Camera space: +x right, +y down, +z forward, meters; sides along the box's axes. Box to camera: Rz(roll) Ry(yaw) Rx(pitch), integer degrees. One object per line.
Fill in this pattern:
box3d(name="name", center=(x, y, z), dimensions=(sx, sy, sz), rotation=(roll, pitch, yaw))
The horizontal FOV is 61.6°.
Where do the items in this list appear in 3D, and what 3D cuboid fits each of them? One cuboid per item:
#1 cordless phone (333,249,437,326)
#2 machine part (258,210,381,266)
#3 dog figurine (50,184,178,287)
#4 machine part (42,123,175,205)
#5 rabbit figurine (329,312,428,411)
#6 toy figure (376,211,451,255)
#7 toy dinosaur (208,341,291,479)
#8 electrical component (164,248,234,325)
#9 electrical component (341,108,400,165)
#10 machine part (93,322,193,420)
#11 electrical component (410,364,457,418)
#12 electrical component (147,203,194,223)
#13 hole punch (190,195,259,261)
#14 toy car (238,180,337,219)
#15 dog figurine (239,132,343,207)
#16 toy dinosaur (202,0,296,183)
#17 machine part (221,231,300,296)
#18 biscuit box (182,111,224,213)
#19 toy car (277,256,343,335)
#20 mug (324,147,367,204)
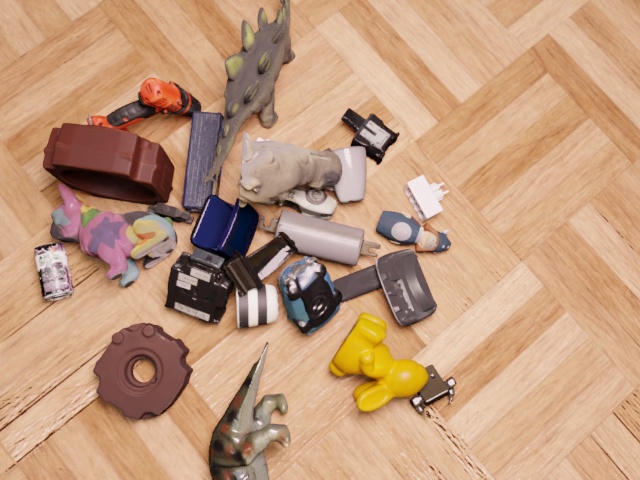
box3d(name="cordless phone", center=(0.124, 0.108, 1.054), dimensions=(0.184, 0.088, 0.146), rotation=(-21, 83, 5))
box3d(name="machine part", center=(-0.002, -0.003, 1.058), dimensions=(0.243, 0.079, 0.079), rotation=(13, 80, -1))
box3d(name="dog figurine", center=(-0.405, -0.031, 1.030), dimensions=(0.191, 0.108, 0.219), rotation=(-40, 82, -5))
box3d(name="machine part", center=(-0.384, -0.138, 1.000), dimensions=(0.202, 0.201, 0.087), rotation=(7, 78, -1))
box3d(name="rabbit figurine", center=(0.113, 0.239, 0.999), dimensions=(0.173, 0.122, 0.162), rotation=(29, 85, 2))
box3d(name="toy figure", center=(0.190, -0.011, 1.078), dimensions=(0.155, 0.064, 0.058), rotation=(21, 45, 4))
box3d(name="toy dinosaur", center=(-0.136, 0.404, 0.967), dimensions=(0.192, 0.131, 0.405), rotation=(-12, 75, -5))
box3d(name="electrical component", center=(-0.222, 0.083, 1.008), dimensions=(0.115, 0.058, 0.134), rotation=(21, 124, -2))
box3d(name="electrical component", center=(0.097, -0.220, 1.114), dimensions=(0.119, 0.047, 0.075), rotation=(32, 80, 4))
box3d(name="machine part", center=(-0.332, 0.245, 1.010), dimensions=(0.179, 0.056, 0.179), rotation=(0, 82, -3))
box3d(name="electrical component", center=(0.211, 0.289, 1.035), dimensions=(0.102, 0.045, 0.078), rotation=(-31, 55, -10))
box3d(name="electrical component", center=(-0.298, -0.054, 1.059), dimensions=(0.094, 0.063, 0.021), rotation=(15, 80, 1))
box3d(name="hole punch", center=(-0.166, -0.018, 1.026), dimensions=(0.092, 0.115, 0.142), rotation=(6, 73, 41))
box3d(name="toy car", center=(-0.065, -0.087, 1.070), dimensions=(0.202, 0.073, 0.056), rotation=(14, 79, 0))
box3d(name="dog figurine", center=(-0.046, -0.117, 0.953), dimensions=(0.191, 0.121, 0.172), rotation=(4, 38, -7))
box3d(name="toy dinosaur", center=(-0.133, -0.307, 1.044), dimensions=(0.105, 0.198, 0.471), rotation=(14, 78, 3))
box3d(name="machine part", center=(-0.107, 0.037, 0.989), dimensions=(0.139, 0.039, 0.084), rotation=(-33, 102, -15))
box3d(name="biscuit box", center=(-0.231, -0.156, 1.082), dimensions=(0.063, 0.059, 0.202), rotation=(5, 80, 0))
box3d(name="toy car", center=(-0.034, 0.095, 1.020), dimensions=(0.109, 0.161, 0.103), rotation=(-42, 43, -19))
box3d(name="mug", center=(0.046, -0.126, 1.082), dimensions=(0.110, 0.081, 0.107), rotation=(-10, 88, 4))
